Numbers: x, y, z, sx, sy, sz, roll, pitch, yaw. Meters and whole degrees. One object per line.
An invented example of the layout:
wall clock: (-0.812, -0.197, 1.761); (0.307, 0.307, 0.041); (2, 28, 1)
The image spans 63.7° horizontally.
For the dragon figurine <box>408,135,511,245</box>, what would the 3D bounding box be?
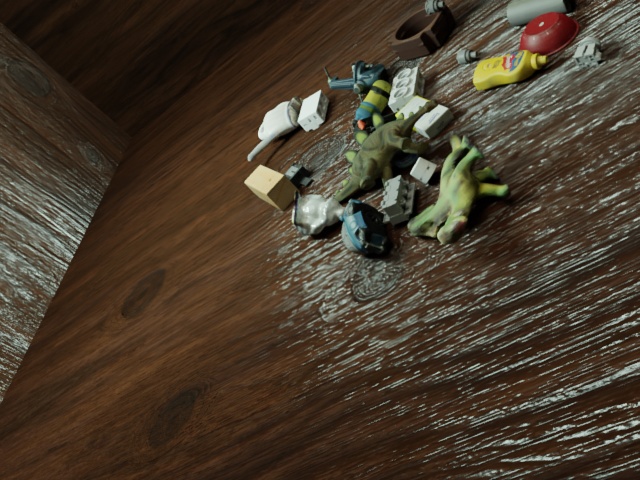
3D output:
dragon figurine: (0.289, -0.111, 1.196); (0.240, 0.121, 0.417); (-43, 17, 16)

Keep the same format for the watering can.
watering can: (-0.165, -0.453, 2.062); (0.222, 0.102, 0.356); (-19, 39, 34)

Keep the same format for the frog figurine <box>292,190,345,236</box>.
frog figurine: (0.005, -0.075, 1.481); (0.159, 0.120, 0.141); (3, 35, 4)
